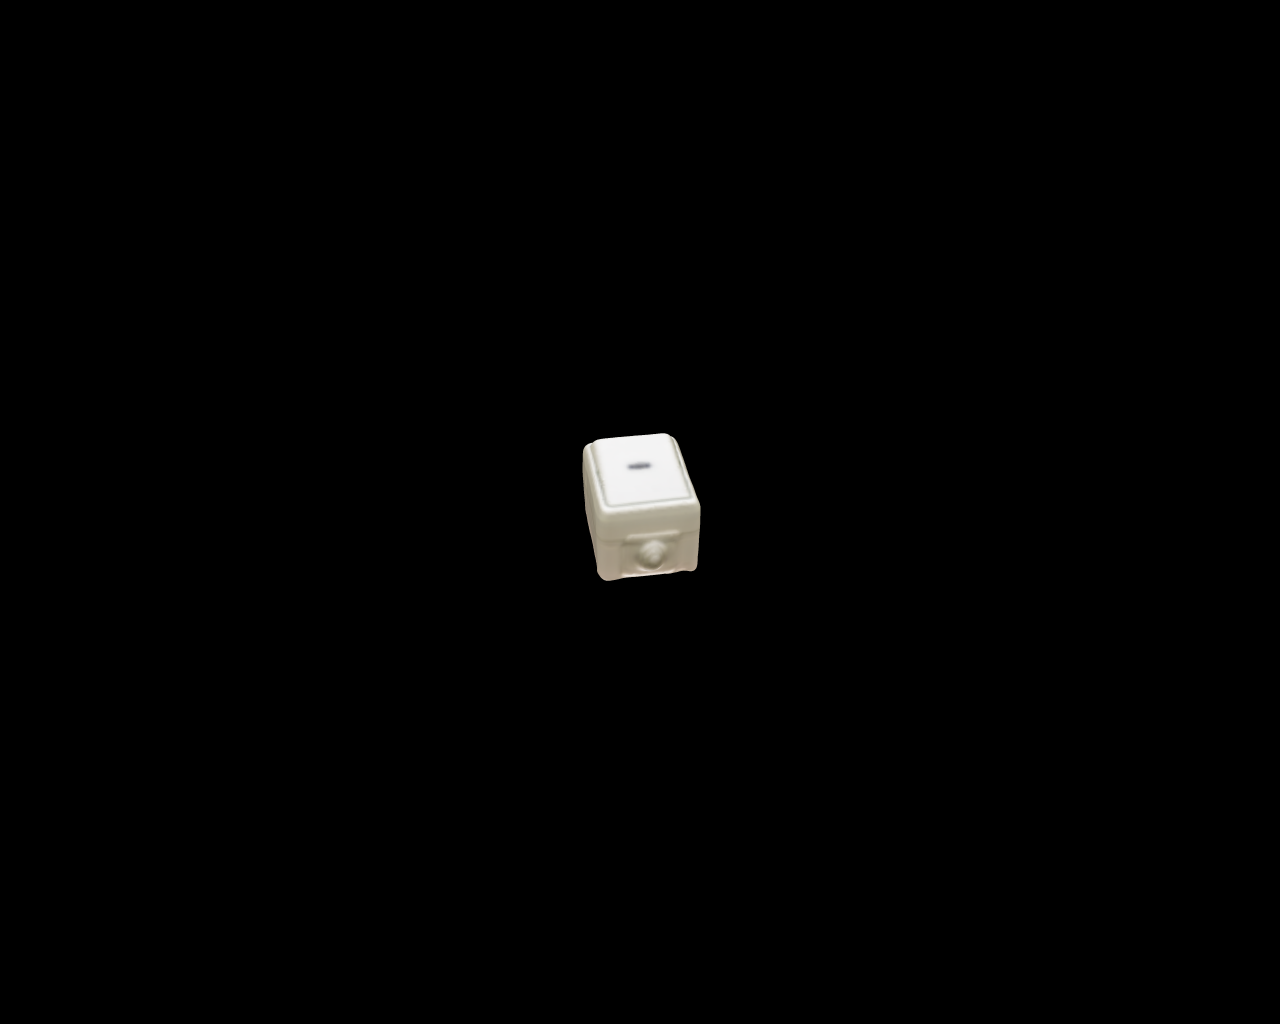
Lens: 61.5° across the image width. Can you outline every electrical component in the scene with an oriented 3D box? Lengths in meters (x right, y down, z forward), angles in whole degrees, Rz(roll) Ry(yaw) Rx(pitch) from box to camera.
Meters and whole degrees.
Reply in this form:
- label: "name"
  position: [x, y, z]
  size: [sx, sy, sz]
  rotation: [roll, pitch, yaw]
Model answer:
- label: "electrical component"
  position: [0.001, -0.003, 0.650]
  size: [0.062, 0.061, 0.096]
  rotation: [-6, 37, -7]
